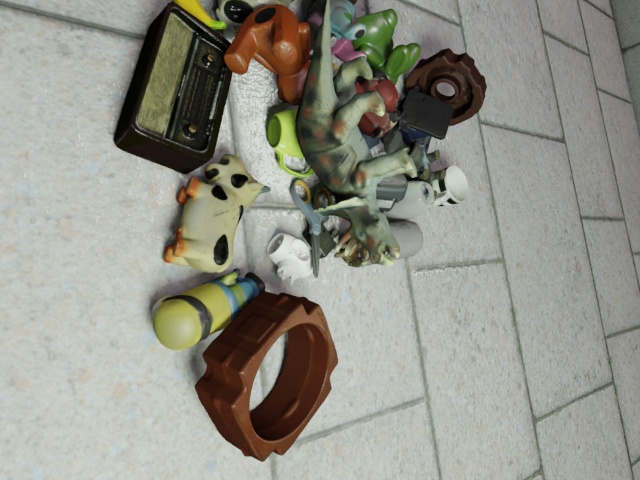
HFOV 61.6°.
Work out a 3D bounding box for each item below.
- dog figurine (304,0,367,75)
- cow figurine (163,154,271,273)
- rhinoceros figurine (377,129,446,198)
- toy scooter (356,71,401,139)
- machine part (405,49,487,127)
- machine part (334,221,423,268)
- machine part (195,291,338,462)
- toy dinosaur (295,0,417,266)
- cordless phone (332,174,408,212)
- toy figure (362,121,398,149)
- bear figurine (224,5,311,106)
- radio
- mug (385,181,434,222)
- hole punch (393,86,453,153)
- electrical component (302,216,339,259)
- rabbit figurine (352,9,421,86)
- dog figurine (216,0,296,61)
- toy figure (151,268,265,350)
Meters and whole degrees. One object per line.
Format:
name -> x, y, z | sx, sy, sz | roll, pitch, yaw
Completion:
dog figurine -> -0.002, -0.420, 1.024 | 0.108, 0.192, 0.219 | 65, 3, -64
cow figurine -> -0.150, -0.043, 0.810 | 0.127, 0.085, 0.195 | 22, 62, -29
rhinoceros figurine -> 0.189, -0.159, 1.116 | 0.190, 0.112, 0.073 | 44, 69, -48
toy scooter -> 0.104, -0.253, 1.022 | 0.184, 0.075, 0.135 | -20, 74, -51
machine part -> 0.287, -0.343, 1.220 | 0.179, 0.179, 0.056 | 49, 50, -21
machine part -> 0.121, 0.005, 1.042 | 0.243, 0.079, 0.079 | -8, 84, -41
machine part -> -0.070, 0.190, 0.773 | 0.201, 0.087, 0.201 | -47, 134, -35
toy dinosaur -> 0.032, -0.154, 0.871 | 0.404, 0.192, 0.131 | 61, 13, -13
cordless phone -> 0.091, -0.153, 1.027 | 0.147, 0.088, 0.184 | 4, 68, -4
toy figure -> 0.123, -0.239, 1.120 | 0.058, 0.064, 0.154 | 43, 56, 1
bear figurine -> -0.058, -0.277, 0.885 | 0.195, 0.120, 0.132 | 62, 31, -52
radio -> -0.211, -0.222, 0.808 | 0.131, 0.073, 0.229 | 25, 64, -35
mug -> 0.187, -0.077, 1.102 | 0.109, 0.107, 0.081 | 20, 68, -35
hole punch -> 0.223, -0.261, 1.209 | 0.116, 0.092, 0.142 | 25, 63, -3
electrical component -> -0.002, -0.003, 0.972 | 0.063, 0.021, 0.094 | 55, 51, -17
rabbit figurine -> 0.127, -0.380, 1.115 | 0.121, 0.159, 0.170 | -41, 122, -50
dog figurine -> -0.105, -0.436, 0.927 | 0.172, 0.121, 0.190 | 49, 39, -60
toy figure -> -0.154, 0.095, 0.767 | 0.180, 0.089, 0.082 | -18, 84, -40
